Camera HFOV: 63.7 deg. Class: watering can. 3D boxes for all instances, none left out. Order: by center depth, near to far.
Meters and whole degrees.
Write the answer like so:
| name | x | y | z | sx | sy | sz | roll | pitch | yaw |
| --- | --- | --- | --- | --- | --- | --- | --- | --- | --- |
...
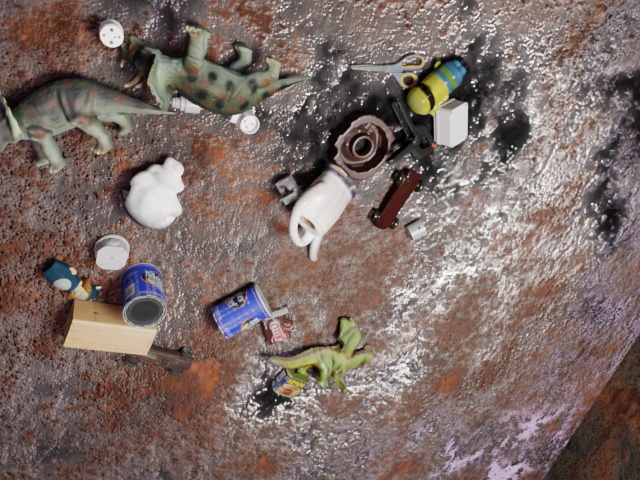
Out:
| name | x | y | z | sx | sy | sz | roll | pitch | yaw |
| --- | --- | --- | --- | --- | --- | --- | --- | --- | --- |
| watering can | 0.004 | -0.069 | 1.373 | 0.226 | 0.105 | 0.342 | -52 | 162 | -11 |

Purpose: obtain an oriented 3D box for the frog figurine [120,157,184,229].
| name | x | y | z | sx | sy | sz | roll | pitch | yaw |
| --- | --- | --- | --- | --- | --- | --- | --- | --- | --- |
| frog figurine | -0.370 | -0.107 | 1.191 | 0.158 | 0.125 | 0.136 | -36 | 109 | 16 |

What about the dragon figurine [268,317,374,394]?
| name | x | y | z | sx | sy | sz | roll | pitch | yaw |
| --- | --- | --- | --- | --- | --- | --- | --- | --- | --- |
| dragon figurine | 0.036 | 0.357 | 1.683 | 0.405 | 0.123 | 0.244 | 33 | 82 | -39 |
